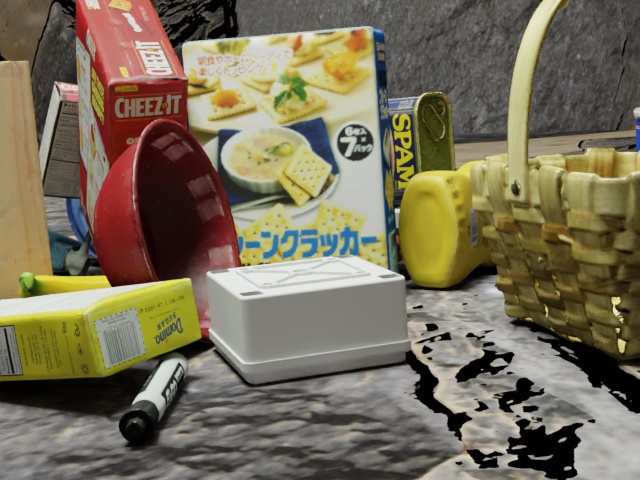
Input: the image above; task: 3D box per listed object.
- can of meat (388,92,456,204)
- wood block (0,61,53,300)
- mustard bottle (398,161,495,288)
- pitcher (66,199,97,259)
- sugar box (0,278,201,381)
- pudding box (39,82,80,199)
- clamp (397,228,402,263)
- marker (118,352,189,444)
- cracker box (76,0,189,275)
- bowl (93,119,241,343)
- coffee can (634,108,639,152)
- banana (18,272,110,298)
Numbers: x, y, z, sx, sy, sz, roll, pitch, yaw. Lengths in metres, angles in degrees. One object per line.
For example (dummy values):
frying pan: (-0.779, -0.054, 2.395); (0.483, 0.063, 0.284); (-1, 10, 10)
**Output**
can of meat: (0.074, -0.082, 0.987); (0.084, 0.102, 0.057); (1, 10, 40)
wood block: (-0.269, -0.027, 0.800); (0.091, 0.206, 0.090); (1, 10, 32)
mustard bottle: (0.138, -0.021, 0.949); (0.058, 0.096, 0.191); (1, 10, 33)
pitcher: (-0.172, -0.058, 1.204); (0.145, 0.149, 0.242); (-3, 5, 22)
sugar box: (-0.172, 0.059, 0.671); (0.177, 0.048, 0.093); (-10, 4, 35)
pudding box: (-0.219, -0.092, 1.025); (0.089, 0.114, 0.039); (5, 33, -26)
clamp: (-0.006, 0.001, 0.964); (0.171, 0.120, 0.039); (17, 54, 11)
marker: (-0.091, 0.086, 0.594); (0.020, 0.020, 0.121); (-4, 8, 2)
cracker box: (-0.163, -0.080, 0.921); (0.072, 0.214, 0.164); (-6, 37, -19)
bowl: (-0.113, -0.002, 0.757); (0.055, 0.162, 0.162); (-13, 5, 17)
coffee can: (0.289, -0.031, 0.796); (0.103, 0.140, 0.103); (-4, 9, 0)
banana: (-0.151, 0.043, 0.820); (0.197, 0.037, 0.070); (-1, -7, -41)
